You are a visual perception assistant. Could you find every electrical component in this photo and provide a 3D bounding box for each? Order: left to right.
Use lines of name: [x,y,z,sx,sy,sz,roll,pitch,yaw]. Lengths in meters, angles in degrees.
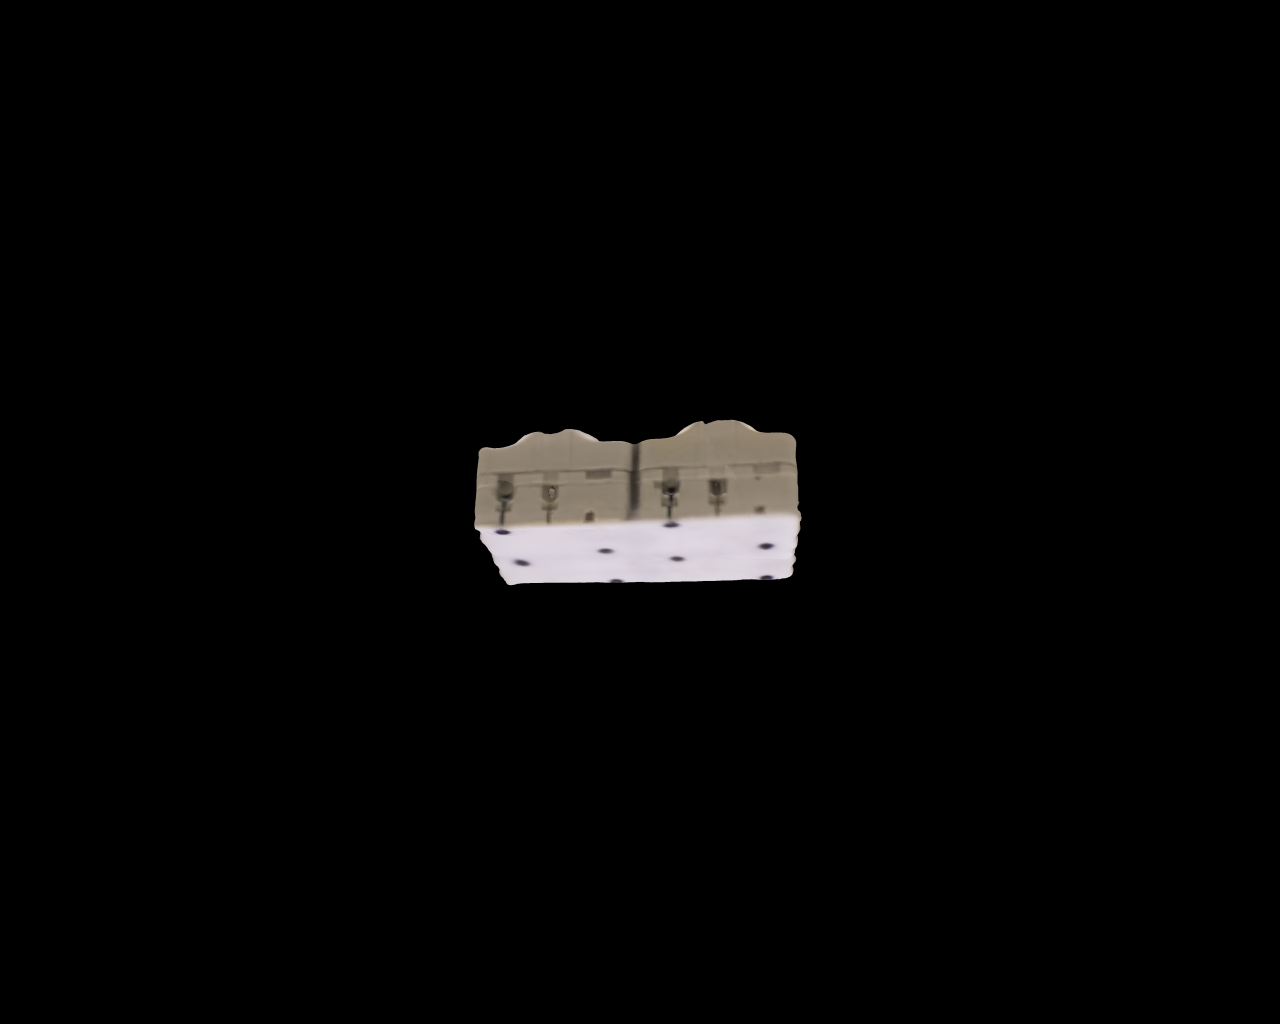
electrical component: [0.001,-0.003,0.650,0.186,0.060,0.105,-2,-23,5]
